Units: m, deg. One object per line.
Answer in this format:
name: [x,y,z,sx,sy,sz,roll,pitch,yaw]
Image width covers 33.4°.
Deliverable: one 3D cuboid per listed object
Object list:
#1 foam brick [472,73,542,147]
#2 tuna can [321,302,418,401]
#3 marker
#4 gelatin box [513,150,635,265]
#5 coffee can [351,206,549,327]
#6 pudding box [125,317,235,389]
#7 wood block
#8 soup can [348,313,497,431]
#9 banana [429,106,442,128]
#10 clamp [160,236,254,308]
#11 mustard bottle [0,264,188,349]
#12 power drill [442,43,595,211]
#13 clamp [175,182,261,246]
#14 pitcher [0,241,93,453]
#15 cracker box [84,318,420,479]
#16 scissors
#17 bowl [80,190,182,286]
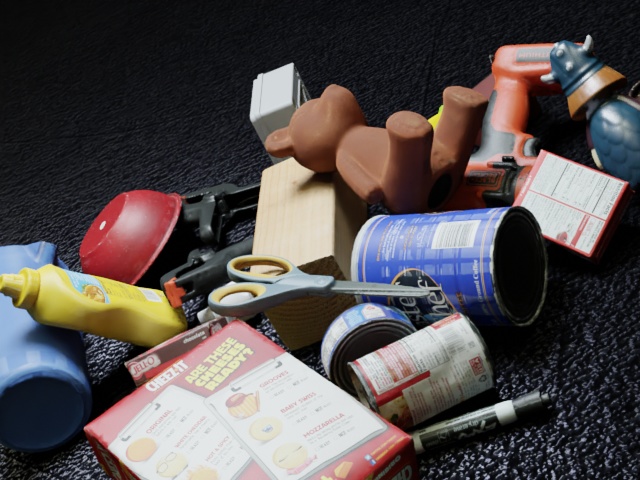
foam brick: [0.190,-0.141,1.152,0.078,0.053,0.051,-39,32,-12]
tuna can: [0.045,0.096,0.902,0.086,0.086,0.034,-31,29,0]
marker: [0.122,0.143,0.833,0.121,0.020,0.020,-22,32,15]
gelatin box: [0.219,-0.029,0.937,0.089,0.030,0.073,26,89,31]
coffee can: [0.113,0.025,0.929,0.141,0.102,0.102,-4,40,37]
pudding box: [-0.127,0.107,1.030,0.090,0.039,0.113,-25,-4,8]
wood block: [-0.008,0.001,1.079,0.090,0.090,0.206,-21,32,15]
soup can: [0.082,0.108,0.857,0.102,0.068,0.068,-24,30,-8]
banana: [0.076,-0.085,1.190,0.197,0.037,0.070,-32,13,-4]
clamp: [-0.127,0.032,1.149,0.120,0.039,0.171,-20,6,34]
mustard bottle: [-0.236,0.065,1.090,0.096,0.191,0.058,38,106,54]
power drill: [0.210,-0.103,1.035,0.185,0.057,0.187,6,62,35]
clamp: [-0.109,-0.044,1.269,0.164,0.036,0.210,-28,18,-26]
pitcher: [-0.320,0.125,1.151,0.145,0.149,0.243,-19,33,-10]
cracker box: [-0.054,0.171,0.833,0.164,0.072,0.214,-35,42,-27]
scissors: [-0.014,0.048,0.912,0.202,0.016,0.096,13,38,40]
bowl: [-0.236,-0.004,1.266,0.162,0.055,0.162,-41,26,25]
